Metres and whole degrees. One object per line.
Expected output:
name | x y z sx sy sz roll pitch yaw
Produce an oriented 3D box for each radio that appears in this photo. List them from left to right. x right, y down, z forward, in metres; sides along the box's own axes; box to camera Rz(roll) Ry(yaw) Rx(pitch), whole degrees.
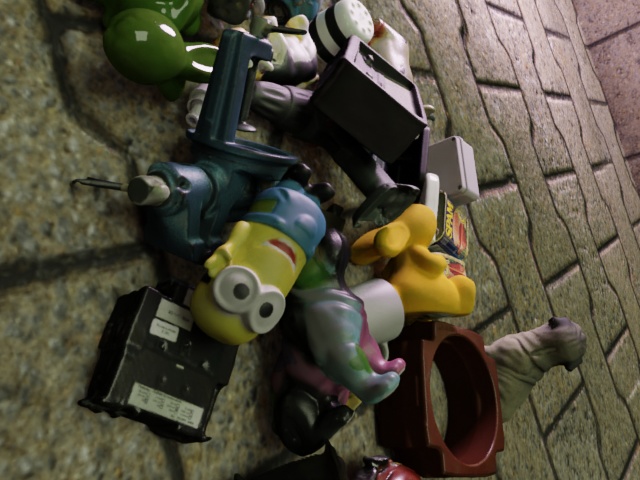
radio | 0.068 -0.198 0.725 0.131 0.073 0.230 36 24 -12

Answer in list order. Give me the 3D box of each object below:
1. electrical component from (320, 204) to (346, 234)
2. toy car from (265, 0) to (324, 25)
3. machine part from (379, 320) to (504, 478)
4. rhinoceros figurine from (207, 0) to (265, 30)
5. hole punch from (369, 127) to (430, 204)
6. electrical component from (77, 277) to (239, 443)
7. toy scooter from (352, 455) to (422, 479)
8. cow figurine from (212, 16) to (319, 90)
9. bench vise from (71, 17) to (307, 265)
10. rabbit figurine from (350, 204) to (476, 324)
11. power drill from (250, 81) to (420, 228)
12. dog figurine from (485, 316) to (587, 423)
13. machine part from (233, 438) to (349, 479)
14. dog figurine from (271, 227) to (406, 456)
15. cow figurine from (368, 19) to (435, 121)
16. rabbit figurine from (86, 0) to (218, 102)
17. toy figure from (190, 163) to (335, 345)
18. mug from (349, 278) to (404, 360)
electrical component | -0.002 -0.003 0.694 0.078 0.045 0.102 18 55 -10
toy car | -0.041 -0.386 0.755 0.161 0.103 0.109 51 44 -24
machine part | 0.170 0.225 0.756 0.201 0.087 0.201 21 60 -39
rhinoceros figurine | -0.115 -0.319 0.643 0.190 0.073 0.112 -103 173 -46
hole punch | 0.120 -0.108 0.841 0.115 0.092 0.142 81 14 -61
electrical component | -0.138 0.104 0.491 0.114 0.058 0.134 39 50 -34
toy scooter | 0.048 0.312 0.600 0.135 0.075 0.184 55 48 -16
cow figurine | -0.066 -0.232 0.696 0.167 0.068 0.098 -34 105 -49
bench vise | -0.098 -0.104 0.535 0.223 0.129 0.240 -3 111 -55
rabbit figurine | 0.124 0.028 0.768 0.162 0.122 0.173 12 71 -26
power drill | 0.021 -0.111 0.699 0.232 0.086 0.207 0 43 -54
dog figurine | 0.320 0.215 0.842 0.121 0.191 0.172 16 66 -43
machine part | -0.036 0.245 0.505 0.084 0.139 0.039 60 2 -6
dog figurine | -0.018 0.093 0.581 0.219 0.191 0.108 52 15 13
cow figurine | 0.123 -0.256 0.900 0.127 0.085 0.195 8 68 -40
rabbit figurine | -0.172 -0.209 0.536 0.159 0.121 0.170 53 24 -50
toy figure | -0.049 0.014 0.498 0.082 0.089 0.180 27 57 -1
mug | 0.042 0.110 0.674 0.107 0.081 0.109 -8 88 -34
